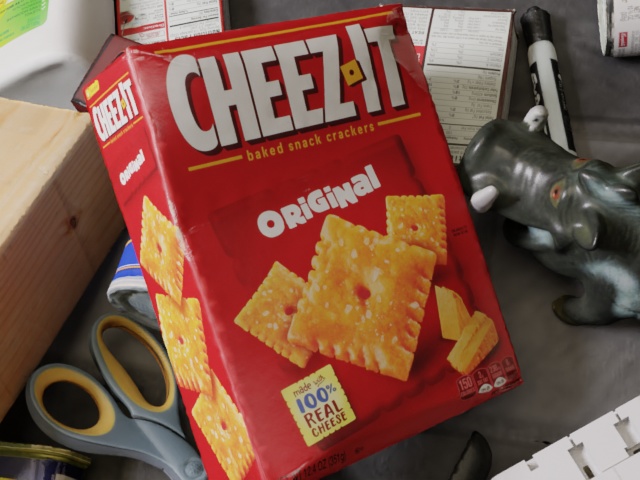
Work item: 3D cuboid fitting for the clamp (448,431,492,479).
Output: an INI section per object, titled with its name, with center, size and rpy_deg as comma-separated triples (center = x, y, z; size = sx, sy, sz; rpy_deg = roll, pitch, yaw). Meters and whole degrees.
[clamp]
center = 0.023, 0.179, 0.550
size = 0.120, 0.039, 0.171
rpy_deg = 2, 68, 14

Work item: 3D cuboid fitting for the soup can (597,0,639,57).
[soup can]
center = 0.218, -0.146, 0.629
size = 0.102, 0.068, 0.068
rpy_deg = -3, 67, 12

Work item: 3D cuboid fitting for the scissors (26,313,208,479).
[scissors]
center = -0.091, 0.128, 0.582
size = 0.096, 0.016, 0.202
rpy_deg = -15, 62, -34

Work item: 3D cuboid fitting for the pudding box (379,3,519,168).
[pudding box]
center = 0.070, -0.088, 0.653
size = 0.090, 0.039, 0.113
rpy_deg = 6, 71, 14

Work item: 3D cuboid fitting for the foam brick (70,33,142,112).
[foam brick]
center = -0.110, -0.081, 0.666
size = 0.051, 0.078, 0.053
rpy_deg = 22, 75, 18

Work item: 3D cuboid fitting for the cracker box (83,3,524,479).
[cracker box]
center = -0.003, 0.001, 0.532
size = 0.163, 0.072, 0.214
rpy_deg = -17, 88, -32

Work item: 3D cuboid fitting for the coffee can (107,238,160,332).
[coffee can]
center = -0.051, -0.017, 0.612
size = 0.103, 0.102, 0.140
rpy_deg = 10, 70, 16

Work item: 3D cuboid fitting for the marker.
[marker]
center = 0.139, -0.090, 0.649
size = 0.020, 0.020, 0.121
rpy_deg = -8, 66, 8

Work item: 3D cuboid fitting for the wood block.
[wood block]
center = -0.199, 0.023, 0.598
size = 0.090, 0.091, 0.206
rpy_deg = 11, 51, 19

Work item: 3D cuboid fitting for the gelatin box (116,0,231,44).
[gelatin box]
center = -0.099, -0.158, 0.722
size = 0.073, 0.030, 0.089
rpy_deg = -10, 67, 6

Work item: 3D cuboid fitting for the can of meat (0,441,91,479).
[can of meat]
center = -0.186, 0.157, 0.594
size = 0.102, 0.057, 0.084
rpy_deg = 2, 70, 13

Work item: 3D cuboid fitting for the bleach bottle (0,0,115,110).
[bleach bottle]
center = -0.193, -0.196, 0.739
size = 0.103, 0.068, 0.251
rpy_deg = -23, 58, 23
